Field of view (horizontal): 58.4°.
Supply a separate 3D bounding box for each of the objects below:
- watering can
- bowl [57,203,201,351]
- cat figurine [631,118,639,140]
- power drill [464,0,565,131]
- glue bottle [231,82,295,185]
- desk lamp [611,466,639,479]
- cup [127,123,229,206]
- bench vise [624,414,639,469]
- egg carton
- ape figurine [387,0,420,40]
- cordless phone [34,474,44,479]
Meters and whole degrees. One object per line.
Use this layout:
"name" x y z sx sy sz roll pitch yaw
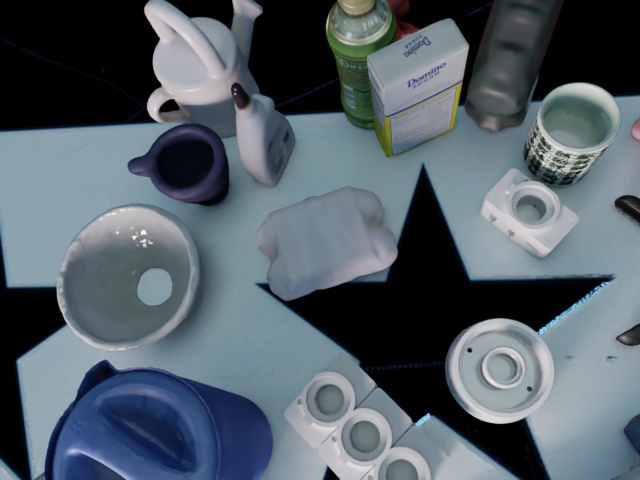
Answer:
"watering can" -0.137 -0.214 0.666 0.100 0.194 0.173 18 77 13
"bowl" -0.207 0.048 0.661 0.167 0.075 0.167 -2 73 8
"cat figurine" 0.395 -0.146 0.609 0.067 0.118 0.128 39 82 17
"power drill" 0.210 -0.220 0.610 0.075 0.208 0.230 17 77 13
"glue bottle" -0.069 -0.126 0.641 0.037 0.173 0.078 20 77 14
"desk lamp" 0.209 0.265 0.462 0.203 0.214 0.118 -22 71 1
"cup" -0.157 -0.077 0.680 0.117 0.095 0.091 -4 73 7
"bench vise" 0.368 0.154 0.469 0.121 0.220 0.207 39 82 17
"egg carton" 0.006 0.002 0.646 0.150 0.069 0.107 -20 72 2
"ape figurine" 0.088 -0.274 0.705 0.076 0.092 0.078 -15 72 4
"cordless phone" -0.263 0.249 0.551 0.147 0.185 0.094 -39 72 -4
